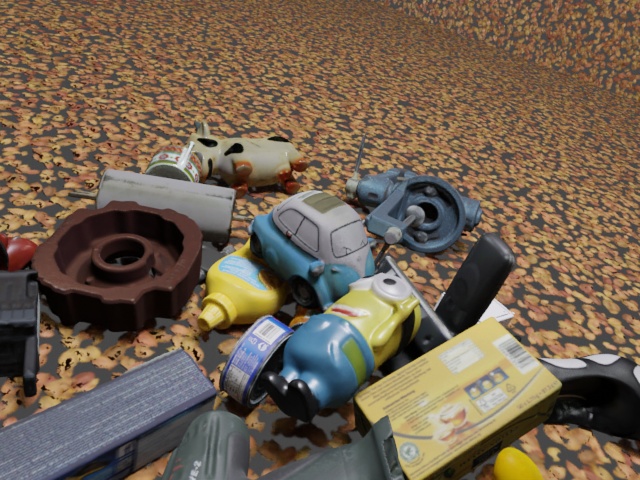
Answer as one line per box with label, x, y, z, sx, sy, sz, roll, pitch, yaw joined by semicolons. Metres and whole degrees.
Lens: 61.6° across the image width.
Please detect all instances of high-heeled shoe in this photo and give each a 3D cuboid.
high-heeled shoe;0.276;0.183;0.569;0.249;0.086;0.145;26;37;24

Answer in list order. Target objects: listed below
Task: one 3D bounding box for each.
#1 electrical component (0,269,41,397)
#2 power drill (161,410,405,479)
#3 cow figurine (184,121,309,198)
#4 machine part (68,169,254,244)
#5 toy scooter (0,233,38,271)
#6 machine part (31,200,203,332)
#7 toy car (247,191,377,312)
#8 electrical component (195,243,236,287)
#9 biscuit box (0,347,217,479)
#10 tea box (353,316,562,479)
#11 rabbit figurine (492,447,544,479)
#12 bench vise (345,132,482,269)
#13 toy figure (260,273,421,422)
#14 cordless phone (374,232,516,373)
electrical component;-0.281;0.090;0.489;0.048;0.074;0.119;-1;40;-23
power drill;-0.030;0.211;0.370;0.207;0.085;0.232;-19;29;5
cow figurine;-0.131;-0.130;0.853;0.195;0.085;0.127;-7;46;-26
machine part;-0.199;-0.043;0.707;0.243;0.079;0.079;7;35;-11
toy scooter;-0.352;0.022;0.503;0.075;0.135;0.184;29;38;17
machine part;-0.219;0.025;0.601;0.179;0.056;0.179;5;39;-4
toy car;-0.001;-0.002;0.601;0.109;0.102;0.162;-21;53;-44
electrical component;-0.150;0.026;0.675;0.063;0.021;0.094;26;37;17
biscuit box;-0.186;0.162;0.433;0.202;0.059;0.063;-19;48;-41
tea box;0.127;0.158;0.508;0.170;0.068;0.098;-25;47;-15
rabbit figurine;0.141;0.237;0.399;0.122;0.162;0.173;20;14;28
bench vise;0.120;-0.048;0.802;0.224;0.128;0.240;27;29;15
toy figure;0.026;0.099;0.514;0.082;0.089;0.180;30;49;26
cordless phone;0.127;0.050;0.601;0.088;0.184;0.147;6;34;-32
